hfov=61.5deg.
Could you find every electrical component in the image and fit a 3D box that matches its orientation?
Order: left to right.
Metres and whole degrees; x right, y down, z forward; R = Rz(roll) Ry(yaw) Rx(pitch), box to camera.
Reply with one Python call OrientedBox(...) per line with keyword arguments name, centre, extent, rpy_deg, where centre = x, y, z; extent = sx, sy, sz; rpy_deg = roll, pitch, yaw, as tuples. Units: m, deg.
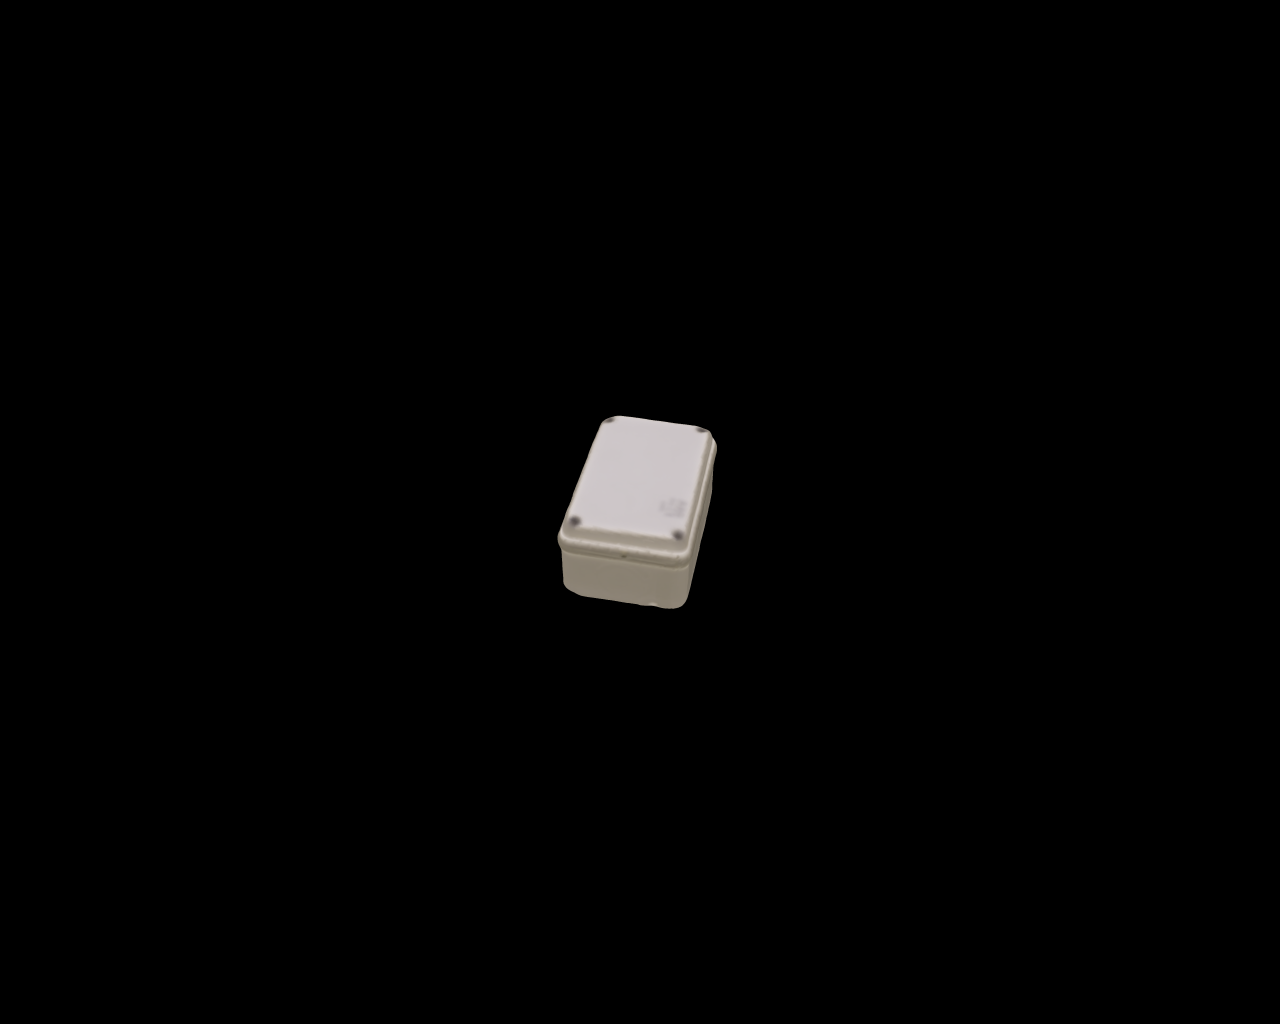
OrientedBox(name="electrical component", centre=(0.001, -0.003, 0.650), extent=(0.078, 0.057, 0.113), rpy_deg=(8, 44, 9))
